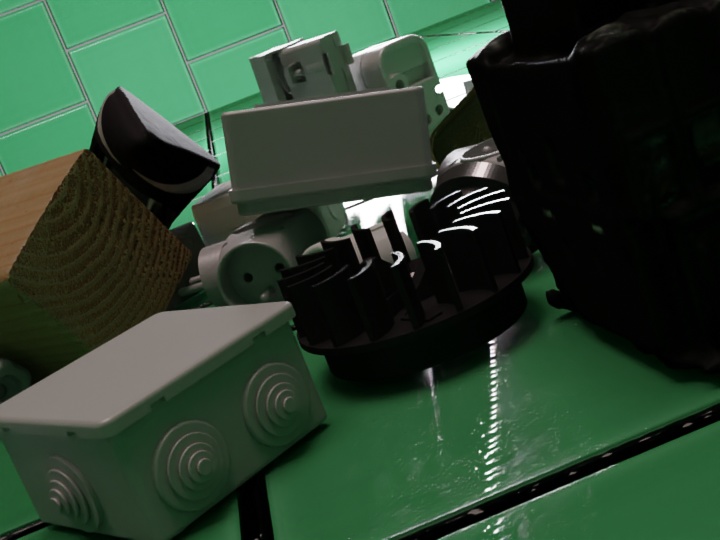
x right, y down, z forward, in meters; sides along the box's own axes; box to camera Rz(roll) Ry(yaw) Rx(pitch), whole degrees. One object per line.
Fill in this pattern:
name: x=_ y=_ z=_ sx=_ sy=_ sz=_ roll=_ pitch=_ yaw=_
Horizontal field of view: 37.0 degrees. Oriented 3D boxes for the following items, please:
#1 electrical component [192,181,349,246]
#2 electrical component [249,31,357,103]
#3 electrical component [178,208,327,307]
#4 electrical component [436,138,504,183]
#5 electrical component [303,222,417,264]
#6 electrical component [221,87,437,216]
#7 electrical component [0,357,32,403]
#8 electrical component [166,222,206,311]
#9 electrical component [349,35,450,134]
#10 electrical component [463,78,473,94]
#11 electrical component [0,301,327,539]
electrical component: x=-0.065 y=-0.038 z=0.705 sx=0.096 sy=0.061 sz=0.061 roll=-17 pitch=14 yaw=16
electrical component: x=-0.029 y=-0.115 z=0.824 sx=0.063 sy=0.121 sz=0.078 roll=-12 pitch=16 yaw=24
electrical component: x=-0.063 y=-0.001 z=0.599 sx=0.079 sy=0.043 sz=0.077 roll=-17 pitch=14 yaw=16
electrical component: x=0.093 y=-0.053 z=0.565 sx=0.079 sy=0.044 sz=0.077 roll=-30 pitch=16 yaw=-27
electrical component: x=0.000 y=0.000 z=0.514 sx=0.040 sy=0.040 sz=0.046 roll=-7 pitch=14 yaw=45
electrical component: x=-0.017 y=-0.069 z=0.603 sx=0.109 sy=0.056 sz=0.108 roll=-8 pitch=9 yaw=0
electrical component: x=-0.201 y=0.065 z=0.567 sx=0.061 sy=0.035 sz=0.035 roll=-12 pitch=16 yaw=42
electrical component: x=-0.129 y=0.006 z=0.669 sx=0.077 sy=0.043 sz=0.079 roll=-24 pitch=14 yaw=-12
electrical component: x=0.028 y=-0.132 z=0.854 sx=0.054 sy=0.095 sz=0.059 roll=-31 pitch=17 yaw=-34
electrical component: x=0.124 y=-0.149 z=0.895 sx=0.064 sy=0.042 sz=0.081 roll=-15 pitch=16 yaw=18
electrical component: x=-0.073 y=0.054 z=0.393 sx=0.100 sy=0.048 sz=0.100 roll=-6 pitch=20 yaw=46
